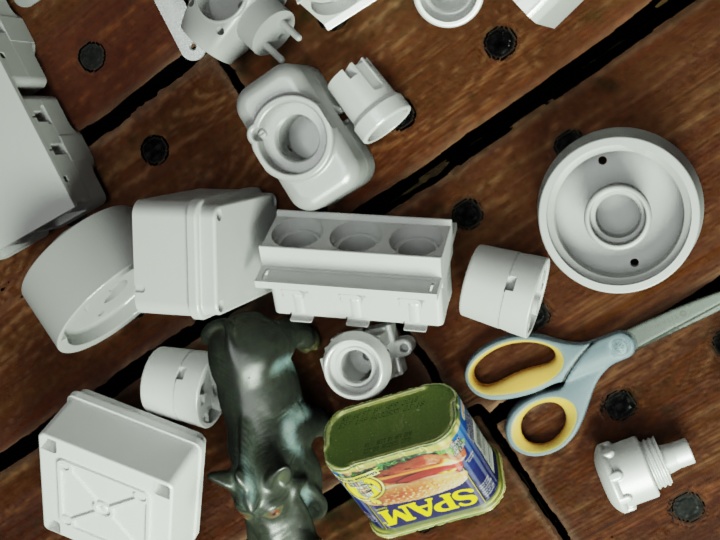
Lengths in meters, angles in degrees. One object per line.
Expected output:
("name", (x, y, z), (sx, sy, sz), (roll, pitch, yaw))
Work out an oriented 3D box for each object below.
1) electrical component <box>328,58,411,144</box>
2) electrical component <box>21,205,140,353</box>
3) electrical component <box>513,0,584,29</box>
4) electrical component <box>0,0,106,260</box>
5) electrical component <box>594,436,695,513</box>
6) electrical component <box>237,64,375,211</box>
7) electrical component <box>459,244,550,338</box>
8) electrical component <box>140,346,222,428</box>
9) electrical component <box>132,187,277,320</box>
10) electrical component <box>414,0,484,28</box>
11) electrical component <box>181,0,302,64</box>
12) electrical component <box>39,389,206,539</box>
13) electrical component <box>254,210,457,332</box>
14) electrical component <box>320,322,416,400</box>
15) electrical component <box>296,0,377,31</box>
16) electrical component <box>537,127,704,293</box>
("electrical component", (0.005, -0.115, 0.727), (0.040, 0.040, 0.046), (-39, 83, 17))
("electrical component", (-0.188, 0.001, 0.762), (0.108, 0.108, 0.060), (-45, 80, 16))
("electrical component", (0.108, -0.194, 0.649), (0.057, 0.113, 0.078), (-44, 86, 19))
("electrical component", (-0.278, -0.109, 0.790), (0.105, 0.060, 0.186), (-26, 91, 17))
("electrical component", (0.190, 0.130, 0.715), (0.062, 0.048, 0.048), (-22, 93, 10))
("electrical component", (-0.038, -0.090, 0.731), (0.054, 0.059, 0.095), (-32, 90, 17))
("electrical component", (0.096, 0.012, 0.716), (0.047, 0.055, 0.055), (16, 102, 16))
("electrical component", (-0.128, 0.084, 0.785), (0.047, 0.055, 0.055), (9, 101, 17))
("electrical component", (-0.102, -0.014, 0.732), (0.057, 0.113, 0.078), (3, 100, 17))
("electrical component", (0.057, -0.183, 0.688), (0.044, 0.065, 0.044), (2, 115, 5))
("electrical component", (-0.071, -0.172, 0.729), (0.079, 0.044, 0.077), (46, 107, 20))
("electrical component", (-0.173, 0.156, 0.786), (0.109, 0.056, 0.108), (19, 129, 11))
("electrical component", (0.000, 0.000, 0.729), (0.121, 0.078, 0.063), (4, 129, 14))
("electrical component", (0.002, 0.063, 0.746), (0.066, 0.055, 0.048), (-14, 95, 16))
("electrical component", (-0.024, -0.201, 0.706), (0.042, 0.081, 0.063), (-28, 69, 17))
("electrical component", (0.165, -0.036, 0.686), (0.108, 0.060, 0.108), (2, 99, 14))
